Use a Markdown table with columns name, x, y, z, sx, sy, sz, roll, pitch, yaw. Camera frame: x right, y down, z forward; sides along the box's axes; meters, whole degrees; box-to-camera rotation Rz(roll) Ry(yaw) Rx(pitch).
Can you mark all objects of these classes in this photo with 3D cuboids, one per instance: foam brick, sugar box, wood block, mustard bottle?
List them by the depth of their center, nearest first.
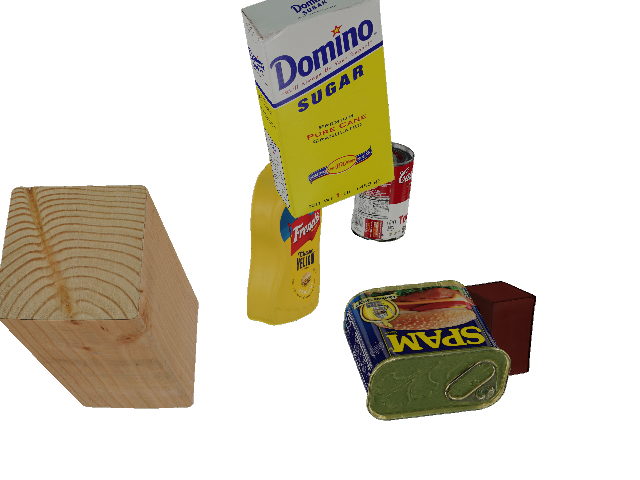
| name | x | y | z | sx | sy | sz | roll | pitch | yaw |
| --- | --- | --- | --- | --- | --- | --- | --- | --- | --- |
| wood block | -0.147 | 0.048 | 0.746 | 0.090 | 0.091 | 0.206 | 0 | -23 | 3 |
| sugar box | 0.003 | -0.105 | 0.801 | 0.093 | 0.176 | 0.048 | -23 | 49 | -12 |
| foam brick | 0.164 | 0.083 | 1.006 | 0.051 | 0.078 | 0.053 | -7 | 18 | -29 |
| mustard bottle | -0.034 | -0.017 | 1.081 | 0.058 | 0.192 | 0.096 | 13 | 19 | 31 |

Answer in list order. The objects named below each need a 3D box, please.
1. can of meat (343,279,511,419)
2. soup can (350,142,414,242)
| name | x | y | z | sx | sy | sz | roll | pitch | yaw |
| --- | --- | --- | --- | --- | --- | --- | --- | --- | --- |
| can of meat | 0.073 | 0.076 | 0.765 | 0.102 | 0.057 | 0.084 | -5 | 36 | -12 |
| soup can | 0.072 | -0.057 | 1.259 | 0.068 | 0.102 | 0.068 | 3 | 27 | -2 |
